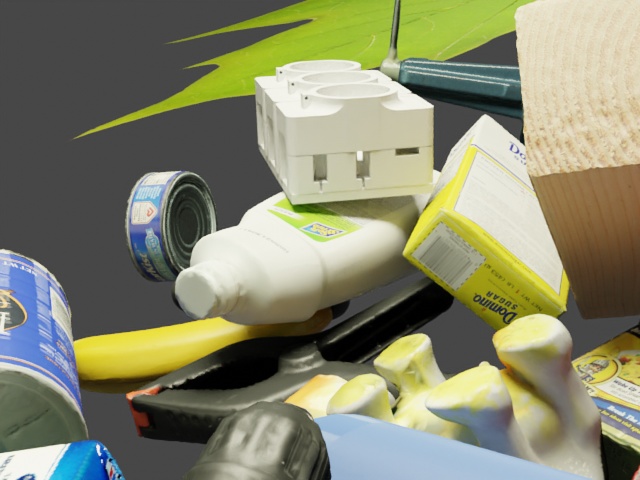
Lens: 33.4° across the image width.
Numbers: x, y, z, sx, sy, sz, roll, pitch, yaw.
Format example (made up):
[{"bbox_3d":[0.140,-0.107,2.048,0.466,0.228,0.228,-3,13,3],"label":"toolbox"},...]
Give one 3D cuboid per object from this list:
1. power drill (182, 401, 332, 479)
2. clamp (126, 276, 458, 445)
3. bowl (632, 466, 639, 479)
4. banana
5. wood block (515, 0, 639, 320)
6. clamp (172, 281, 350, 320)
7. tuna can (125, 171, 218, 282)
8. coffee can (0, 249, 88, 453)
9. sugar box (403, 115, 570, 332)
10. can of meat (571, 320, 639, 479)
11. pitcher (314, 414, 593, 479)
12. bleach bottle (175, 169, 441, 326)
[{"bbox_3d":[-0.101,0.114,0.305,0.188,0.057,0.184,0,40,26],"label":"power drill"},{"bbox_3d":[-0.003,0.073,0.611,0.210,0.036,0.164,-11,19,7],"label":"clamp"},{"bbox_3d":[0.186,0.091,0.352,0.162,0.055,0.162,-5,42,5],"label":"bowl"},{"bbox_3d":[-0.092,0.067,0.679,0.198,0.037,0.069,-8,23,13],"label":"banana"},{"bbox_3d":[0.163,-0.035,0.542,0.091,0.206,0.090,-7,67,18],"label":"wood block"},{"bbox_3d":[-0.020,0.015,0.771,0.120,0.039,0.171,11,26,15],"label":"clamp"},{"bbox_3d":[-0.113,-0.010,0.823,0.034,0.086,0.086,-2,24,24],"label":"tuna can"},{"bbox_3d":[-0.186,0.079,0.593,0.102,0.103,0.140,-17,28,-9],"label":"coffee can"},{"bbox_3d":[0.115,-0.011,0.676,0.048,0.093,0.176,-49,3,27],"label":"sugar box"},{"bbox_3d":[0.149,0.081,0.470,0.083,0.057,0.102,-24,23,-21],"label":"can of meat"},{"bbox_3d":[0.063,0.137,0.304,0.148,0.145,0.243,-13,13,-35],"label":"pitcher"},{"bbox_3d":[-0.004,0.001,0.669,0.103,0.068,0.250,19,22,29],"label":"bleach bottle"}]
